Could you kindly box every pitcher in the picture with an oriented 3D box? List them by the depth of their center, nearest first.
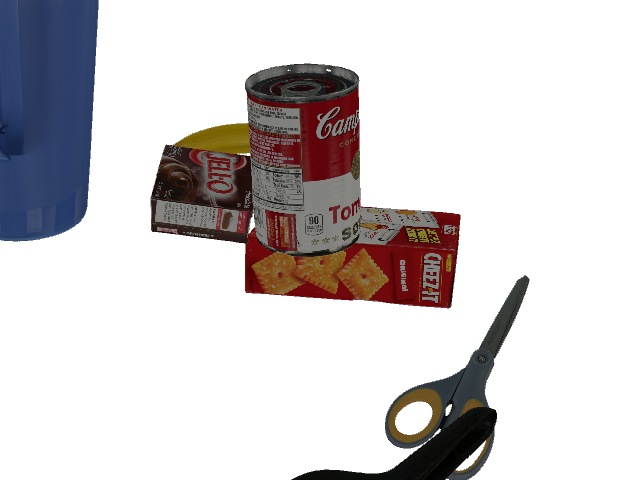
[{"bbox_3d":[-0.234,-0.122,0.808,0.145,0.243,0.148,26,32,35],"label":"pitcher"}]

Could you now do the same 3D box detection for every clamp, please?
[{"bbox_3d":[0.041,0.166,0.656,0.210,0.036,0.164,-5,29,-3],"label":"clamp"}]

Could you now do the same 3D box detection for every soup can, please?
[{"bbox_3d":[-0.010,-0.049,0.650,0.068,0.102,0.068,-2,25,1],"label":"soup can"}]

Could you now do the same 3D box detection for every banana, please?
[{"bbox_3d":[-0.082,-0.114,1.282,0.198,0.037,0.069,8,40,16],"label":"banana"}]

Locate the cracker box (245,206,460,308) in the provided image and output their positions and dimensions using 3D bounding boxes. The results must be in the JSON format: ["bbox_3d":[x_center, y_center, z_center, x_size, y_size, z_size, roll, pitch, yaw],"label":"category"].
[{"bbox_3d":[0.039,0.013,1.148,0.214,0.072,0.164,5,15,8],"label":"cracker box"}]

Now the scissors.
[{"bbox_3d":[0.113,0.104,0.881,0.096,0.201,0.016,7,-38,13],"label":"scissors"}]

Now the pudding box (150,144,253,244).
[{"bbox_3d":[-0.104,-0.044,0.969,0.090,0.039,0.113,6,32,-4],"label":"pudding box"}]
